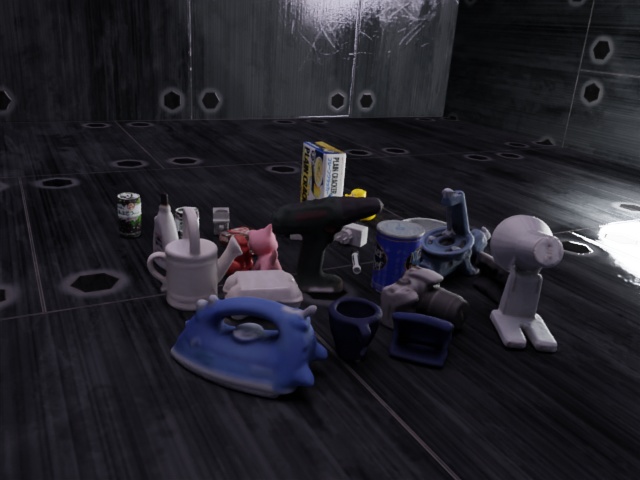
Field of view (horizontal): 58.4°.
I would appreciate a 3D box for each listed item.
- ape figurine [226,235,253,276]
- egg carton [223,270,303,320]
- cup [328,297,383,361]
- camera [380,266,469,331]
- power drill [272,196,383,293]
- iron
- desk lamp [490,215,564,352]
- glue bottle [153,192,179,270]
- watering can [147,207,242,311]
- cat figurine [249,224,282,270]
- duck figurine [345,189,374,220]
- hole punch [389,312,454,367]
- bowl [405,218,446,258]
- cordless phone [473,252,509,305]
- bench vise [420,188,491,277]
[{"bbox_3d":[-0.179,0.035,1.259,0.075,0.092,0.078,21,26,37],"label":"ape figurine"},{"bbox_3d":[-0.112,0.106,1.116,0.150,0.069,0.107,-2,22,-16],"label":"egg carton"},{"bbox_3d":[0.060,0.162,0.966,0.092,0.095,0.117,-1,21,-13],"label":"cup"},{"bbox_3d":[0.207,0.118,1.103,0.136,0.101,0.144,22,27,38],"label":"camera"},{"bbox_3d":[0.011,0.004,1.211,0.229,0.208,0.075,2,21,-5],"label":"power drill"},{"bbox_3d":[-0.120,0.147,0.904,0.257,0.141,0.119,9,21,12],"label":"iron"},{"bbox_3d":[0.401,0.072,1.103,0.118,0.214,0.203,4,21,0],"label":"desk lamp"},{"bbox_3d":[-0.341,-0.023,1.263,0.037,0.173,0.077,-15,28,-41],"label":"glue bottle"},{"bbox_3d":[-0.243,0.029,1.117,0.173,0.194,0.100,-14,27,-39],"label":"watering can"},{"bbox_3d":[-0.118,0.025,1.259,0.067,0.118,0.127,-5,22,-22],"label":"cat figurine"},{"bbox_3d":[0.117,-0.109,1.702,0.104,0.086,0.077,7,21,8],"label":"duck figurine"},{"bbox_3d":[0.178,0.157,1.009,0.108,0.091,0.101,11,22,16],"label":"hole punch"},{"bbox_3d":[0.271,0.003,1.453,0.167,0.075,0.167,4,21,-1],"label":"bowl"},{"bbox_3d":[0.409,0.035,1.241,0.094,0.185,0.147,-6,23,-25],"label":"cordless phone"},{"bbox_3d":[0.310,-0.022,1.323,0.121,0.220,0.208,18,25,32],"label":"bench vise"}]
